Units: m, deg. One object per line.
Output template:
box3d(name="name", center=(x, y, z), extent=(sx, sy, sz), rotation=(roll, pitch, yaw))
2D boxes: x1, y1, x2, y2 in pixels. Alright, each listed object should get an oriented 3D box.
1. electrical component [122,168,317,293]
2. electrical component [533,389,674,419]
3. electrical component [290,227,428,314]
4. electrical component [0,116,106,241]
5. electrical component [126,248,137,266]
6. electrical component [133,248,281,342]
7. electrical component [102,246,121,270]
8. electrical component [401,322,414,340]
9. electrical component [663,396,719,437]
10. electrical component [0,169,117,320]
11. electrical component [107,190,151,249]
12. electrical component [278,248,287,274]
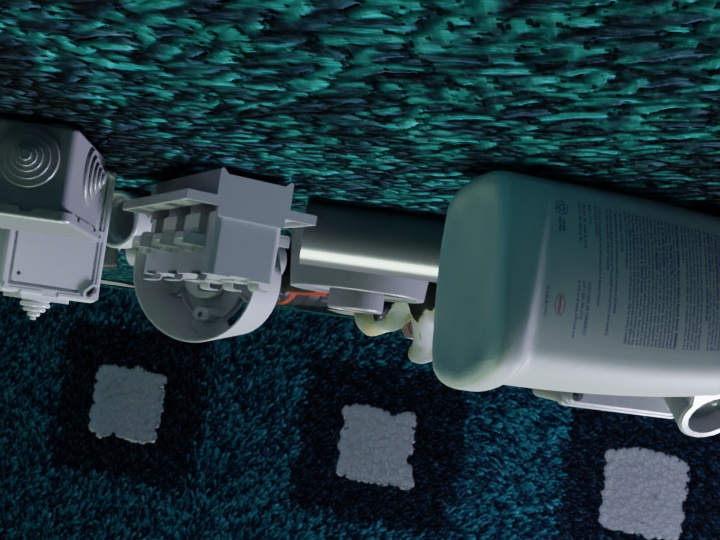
box3d(name="electrical component", center=(-0.090, -0.022, 0.648), extent=(0.079, 0.063, 0.121), rotation=(11, 175, -28))
box3d(name="electrical component", center=(0.201, 0.056, 0.848), extent=(0.109, 0.108, 0.056), rotation=(9, 178, -20))
box3d(name="electrical component", center=(0.000, 0.000, 0.784), extent=(0.108, 0.060, 0.108), rotation=(8, 175, 1))
box3d(name="electrical component", center=(-0.182, -0.048, 0.554), extent=(0.100, 0.048, 0.100), rotation=(8, 176, -4))
box3d(name="electrical component", center=(-0.175, -0.020, 0.923), extent=(0.079, 0.044, 0.077), rotation=(7, 175, 11))
box3d(name="electrical component", center=(-0.110, 0.004, 0.797), extent=(0.099, 0.099, 0.064), rotation=(4, -179, 35))
box3d(name="electrical component", center=(-0.223, -0.031, 0.809), extent=(0.096, 0.061, 0.062), rotation=(1, 179, -30))
box3d(name="electrical component", center=(0.078, 0.036, 1.001), extent=(0.051, 0.080, 0.080), rotation=(16, 172, -29))
box3d(name="electrical component", center=(0.250, 0.051, 0.788), extent=(0.052, 0.073, 0.138), rotation=(-11, 133, -5))
box3d(name="electrical component", center=(-0.194, -0.018, 0.648), extent=(0.062, 0.096, 0.061), rotation=(11, 175, -40))
box3d(name="electrical component", center=(-0.158, -0.034, 0.760), extent=(0.040, 0.040, 0.046), rotation=(5, -179, 28))
box3d(name="electrical component", center=(-0.113, -0.003, 0.897), extent=(0.079, 0.044, 0.077), rotation=(-35, 157, 20))
